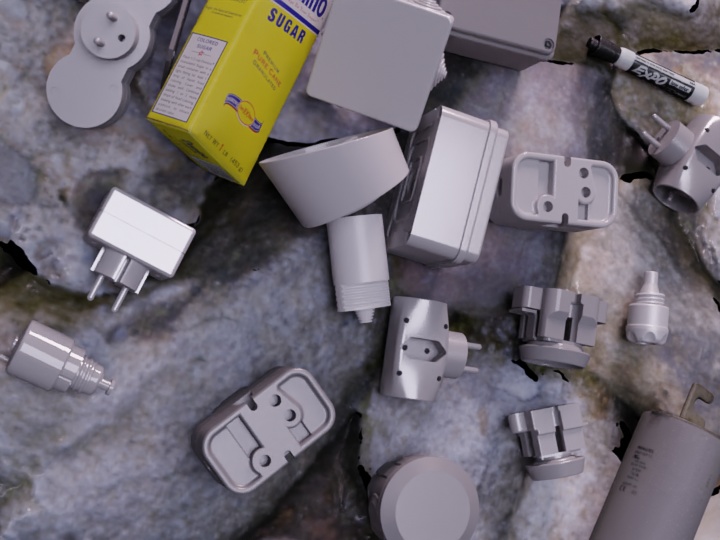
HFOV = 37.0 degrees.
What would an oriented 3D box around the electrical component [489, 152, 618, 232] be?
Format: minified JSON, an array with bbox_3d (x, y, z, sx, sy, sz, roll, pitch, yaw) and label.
[{"bbox_3d":[0.152,-0.061,0.870,0.095,0.059,0.053,5,86,-19],"label":"electrical component"}]

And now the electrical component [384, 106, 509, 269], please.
[{"bbox_3d":[0.065,-0.061,0.831,0.057,0.078,0.113,17,82,-15],"label":"electrical component"}]

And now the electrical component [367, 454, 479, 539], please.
[{"bbox_3d":[0.046,0.181,0.825,0.080,0.051,0.080,1,87,-19],"label":"electrical component"}]

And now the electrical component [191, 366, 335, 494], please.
[{"bbox_3d":[-0.072,0.114,0.783,0.095,0.059,0.053,-37,99,-17],"label":"electrical component"}]

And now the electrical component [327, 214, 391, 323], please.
[{"bbox_3d":[0.000,0.000,0.823,0.043,0.043,0.081,-6,90,-19],"label":"electrical component"}]

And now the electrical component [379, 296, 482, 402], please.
[{"bbox_3d":[0.058,0.064,0.839,0.079,0.043,0.077,10,84,-18],"label":"electrical component"}]

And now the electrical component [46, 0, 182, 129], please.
[{"bbox_3d":[-0.170,-0.162,0.738,0.052,0.073,0.138,28,94,-5],"label":"electrical component"}]

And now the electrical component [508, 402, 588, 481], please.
[{"bbox_3d":[0.155,0.139,0.869,0.066,0.048,0.055,-8,82,-19],"label":"electrical component"}]

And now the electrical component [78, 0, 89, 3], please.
[{"bbox_3d":[-0.209,-0.247,0.754,0.062,0.061,0.096,12,83,-18],"label":"electrical component"}]

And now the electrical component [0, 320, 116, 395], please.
[{"bbox_3d":[-0.208,0.066,0.748,0.078,0.040,0.040,28,79,-16],"label":"electrical component"}]

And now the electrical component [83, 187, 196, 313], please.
[{"bbox_3d":[-0.166,-0.008,0.763,0.066,0.047,0.076,29,78,-16],"label":"electrical component"}]

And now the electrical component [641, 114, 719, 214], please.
[{"bbox_3d":[0.276,-0.102,0.924,0.079,0.043,0.077,36,76,-14],"label":"electrical component"}]

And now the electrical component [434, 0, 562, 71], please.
[{"bbox_3d":[0.105,-0.227,0.864,0.109,0.056,0.108,10,84,-18],"label":"electrical component"}]

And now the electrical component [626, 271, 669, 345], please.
[{"bbox_3d":[0.245,0.032,0.911,0.035,0.035,0.061,9,82,-19],"label":"electrical component"}]

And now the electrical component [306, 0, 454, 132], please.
[{"bbox_3d":[0.017,-0.162,0.807,0.100,0.048,0.099,20,109,4],"label":"electrical component"}]

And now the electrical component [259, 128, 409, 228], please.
[{"bbox_3d":[-0.016,-0.075,0.794,0.099,0.099,0.064,-33,104,-18],"label":"electrical component"}]

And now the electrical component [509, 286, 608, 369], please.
[{"bbox_3d":[0.159,0.048,0.869,0.078,0.058,0.057,12,80,-19],"label":"electrical component"}]
